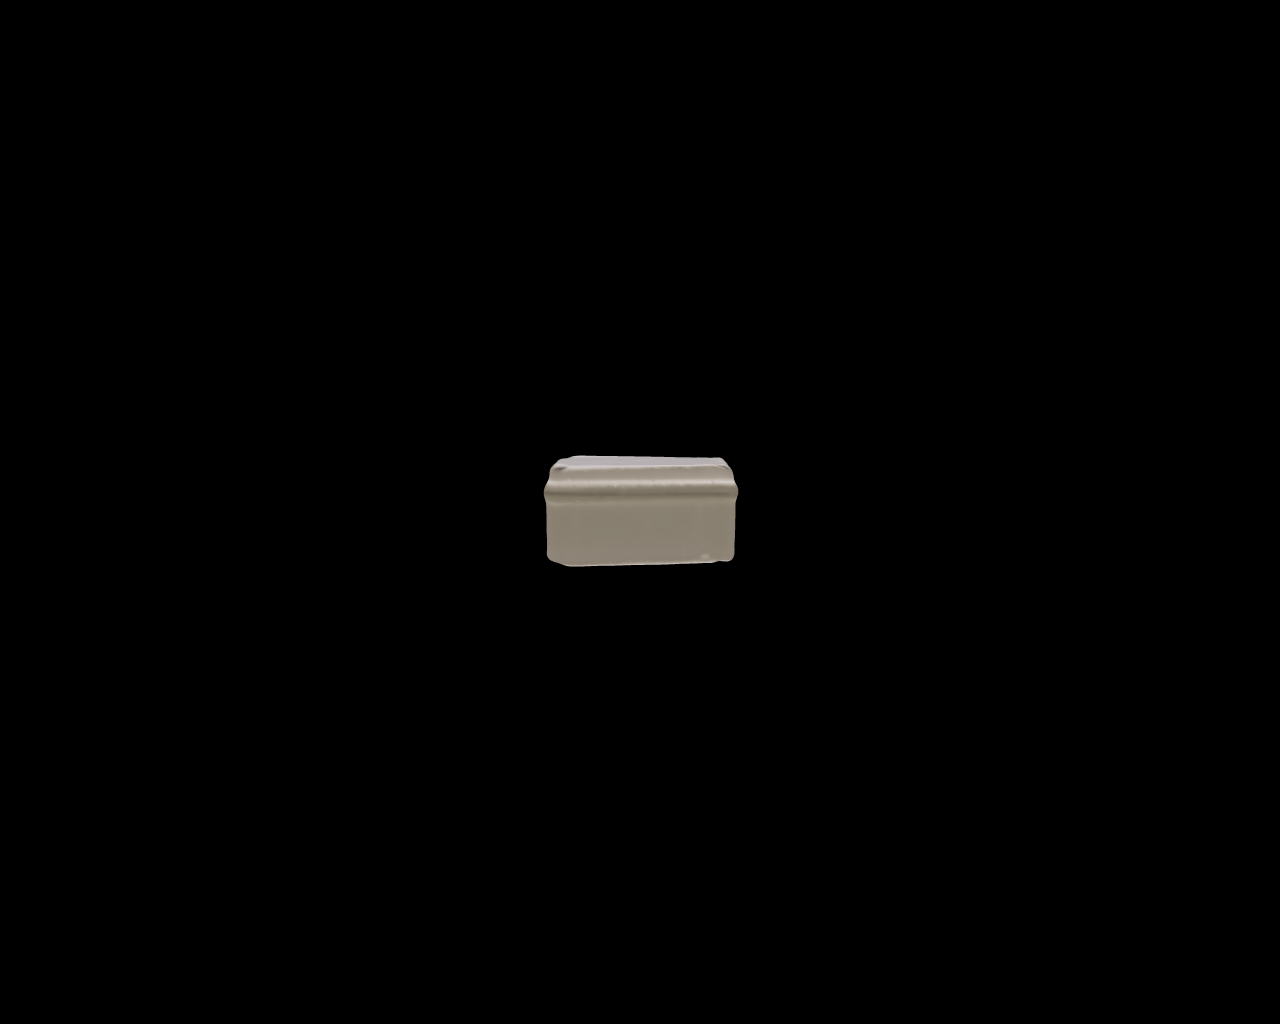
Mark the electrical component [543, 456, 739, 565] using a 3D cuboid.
[{"bbox_3d":[0.001,-0.003,0.650,0.113,0.057,0.078,0,8,0],"label":"electrical component"}]
